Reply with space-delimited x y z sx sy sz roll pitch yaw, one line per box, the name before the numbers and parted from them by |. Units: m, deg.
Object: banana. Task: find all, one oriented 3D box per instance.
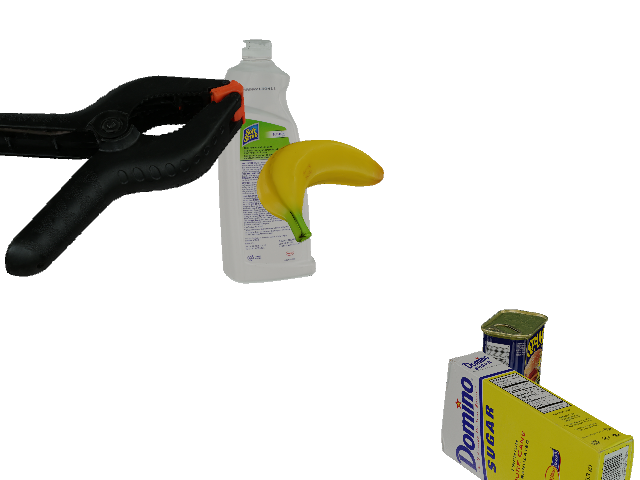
banana | -0.005 -0.050 0.854 0.037 0.069 0.197 -35 2 28

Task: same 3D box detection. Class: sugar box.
sugar box | 0.170 0.167 0.869 0.048 0.093 0.176 -10 22 -34

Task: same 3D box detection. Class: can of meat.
can of meat | 0.215 0.131 1.193 0.058 0.084 0.102 8 13 25

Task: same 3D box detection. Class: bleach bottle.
bleach bottle | -0.057 -0.085 1.129 0.102 0.251 0.068 -6 16 -23

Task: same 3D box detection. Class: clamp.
clamp | -0.127 -0.057 0.607 0.171 0.120 0.039 -30 -26 -27
